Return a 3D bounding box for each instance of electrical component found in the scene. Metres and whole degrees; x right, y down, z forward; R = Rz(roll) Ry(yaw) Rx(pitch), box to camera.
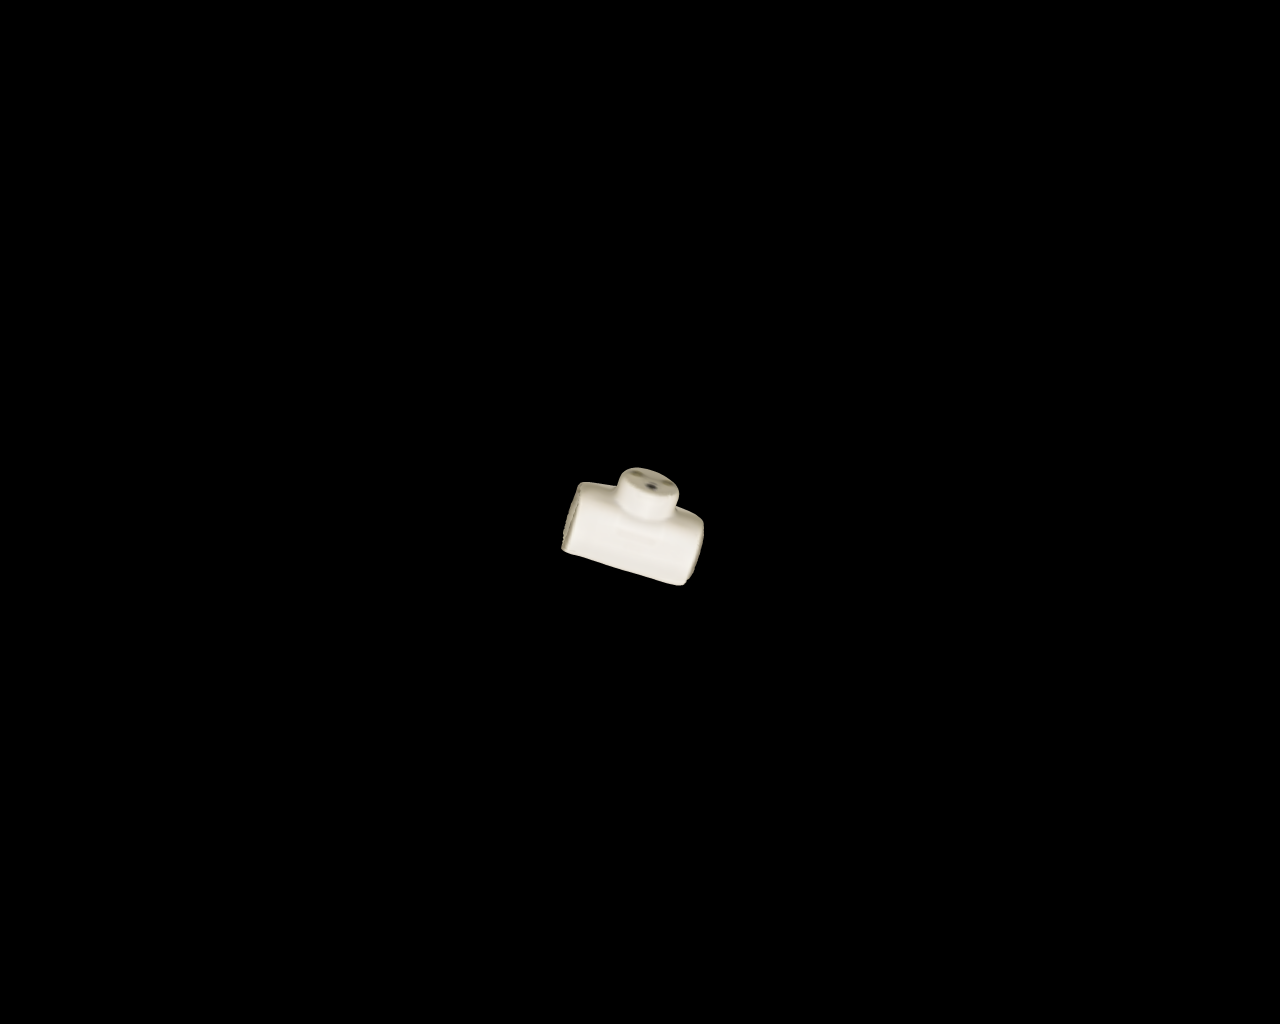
[{"bbox_3d":[0.001,-0.003,0.650,0.077,0.079,0.043,17,22,-7],"label":"electrical component"}]
